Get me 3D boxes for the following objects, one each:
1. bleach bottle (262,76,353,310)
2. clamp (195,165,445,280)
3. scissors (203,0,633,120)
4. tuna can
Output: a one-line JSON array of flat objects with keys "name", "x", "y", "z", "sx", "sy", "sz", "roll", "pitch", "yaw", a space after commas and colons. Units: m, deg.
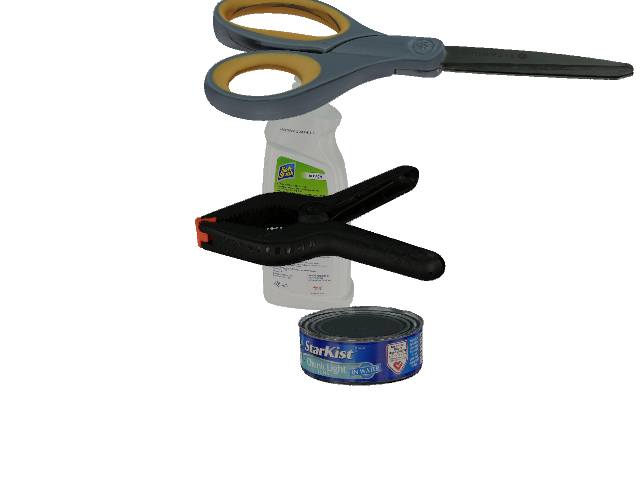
[{"name": "bleach bottle", "x": -0.009, "y": -0.049, "z": 1.109, "sx": 0.102, "sy": 0.251, "sz": 0.068, "roll": 4, "pitch": 29, "yaw": 2}, {"name": "clamp", "x": 0.000, "y": -0.018, "z": 0.923, "sx": 0.210, "sy": 0.036, "sz": 0.164, "roll": 0, "pitch": 32, "yaw": 4}, {"name": "scissors", "x": 0.034, "y": -0.076, "z": 0.494, "sx": 0.202, "sy": 0.016, "sz": 0.096, "roll": 17, "pitch": 50, "yaw": 18}, {"name": "tuna can", "x": 0.028, "y": 0.071, "z": 0.733, "sx": 0.086, "sy": 0.034, "sz": 0.086, "roll": -1, "pitch": 10, "yaw": 0}]
